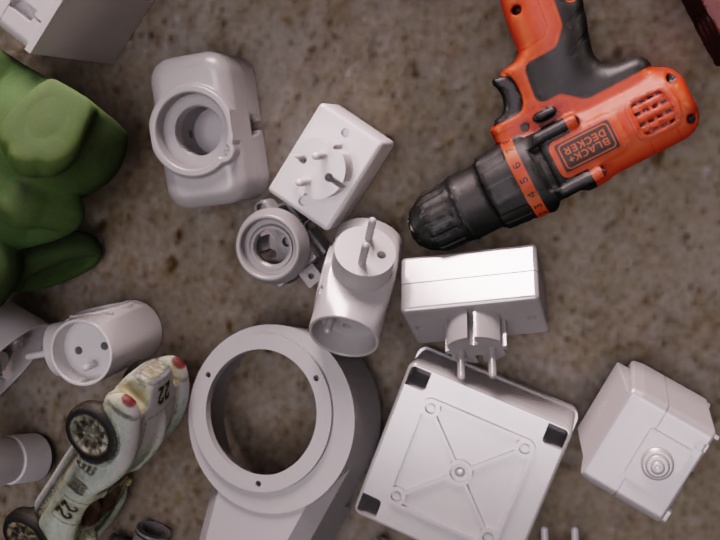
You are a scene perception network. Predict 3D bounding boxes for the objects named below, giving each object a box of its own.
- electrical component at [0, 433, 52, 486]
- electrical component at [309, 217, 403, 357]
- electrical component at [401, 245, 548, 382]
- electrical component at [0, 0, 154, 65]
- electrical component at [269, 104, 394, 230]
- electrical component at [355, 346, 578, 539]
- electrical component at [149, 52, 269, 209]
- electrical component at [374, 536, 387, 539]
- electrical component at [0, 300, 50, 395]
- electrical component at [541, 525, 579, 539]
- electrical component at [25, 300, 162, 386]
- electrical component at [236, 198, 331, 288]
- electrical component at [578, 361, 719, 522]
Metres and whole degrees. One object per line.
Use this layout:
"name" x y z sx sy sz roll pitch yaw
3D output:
"electrical component" -0.249 0.133 0.752 0.044 0.065 0.044 -2 84 27
"electrical component" 0.000 0.000 0.651 0.044 0.077 0.079 14 144 1
"electrical component" 0.070 0.032 0.653 0.083 0.047 0.075 -6 60 15
"electrical component" -0.150 -0.224 0.661 0.060 0.105 0.186 38 104 7
"electrical component" -0.022 -0.063 0.665 0.047 0.077 0.065 35 104 7
"electrical component" 0.067 0.119 0.677 0.109 0.056 0.108 22 102 10
"electrical component" -0.097 -0.089 0.689 0.054 0.059 0.095 -7 96 15
"electrical component" 0.002 0.206 0.716 0.035 0.035 0.061 29 101 9
"electrical component" -0.261 0.062 0.731 0.064 0.099 0.099 34 104 14
"electrical component" 0.127 0.198 0.677 0.066 0.047 0.076 -2 97 14
"electrical component" -0.184 0.050 0.720 0.079 0.077 0.044 -10 95 15
"electrical component" -0.051 -0.017 0.689 0.048 0.055 0.066 -38 87 15
"electrical component" 0.165 0.097 0.629 0.061 0.096 0.061 30 103 9
